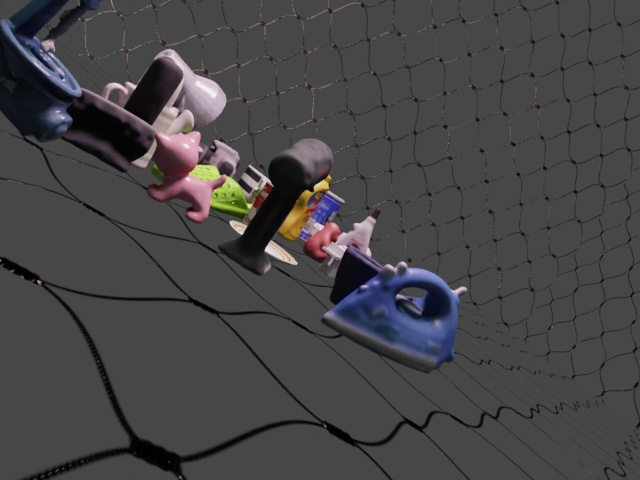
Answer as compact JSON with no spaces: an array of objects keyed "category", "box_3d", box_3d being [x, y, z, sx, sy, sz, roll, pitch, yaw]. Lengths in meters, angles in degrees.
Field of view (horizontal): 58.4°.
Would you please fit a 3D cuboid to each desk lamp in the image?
[{"category":"desk lamp","box_3d":[-0.339,-0.302,1.284,0.117,0.213,0.204,38,7,39]}]

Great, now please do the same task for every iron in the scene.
[{"category":"iron","box_3d":[0.123,0.097,0.843,0.259,0.141,0.118,28,8,-44]}]

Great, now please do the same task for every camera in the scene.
[{"category":"camera","box_3d":[-0.267,-0.195,1.357,0.137,0.101,0.143,31,6,-20]}]

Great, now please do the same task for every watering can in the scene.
[{"category":"watering can","box_3d":[-0.298,-0.230,1.000,0.100,0.194,0.173,34,6,13]}]

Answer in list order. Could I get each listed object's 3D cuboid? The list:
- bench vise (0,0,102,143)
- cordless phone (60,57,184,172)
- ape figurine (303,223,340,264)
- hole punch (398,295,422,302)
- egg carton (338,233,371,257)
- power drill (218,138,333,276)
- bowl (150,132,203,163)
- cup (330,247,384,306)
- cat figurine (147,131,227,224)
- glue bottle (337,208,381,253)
[{"category":"bench vise","box_3d":[-0.372,-0.261,0.711,0.208,0.219,0.121,31,6,-21]},{"category":"cordless phone","box_3d":[-0.304,-0.213,0.870,0.148,0.185,0.093,28,8,-43]},{"category":"ape figurine","box_3d":[0.012,0.005,1.264,0.076,0.092,0.077,31,6,-21]},{"category":"hole punch","box_3d":[0.154,0.128,1.018,0.101,0.091,0.109,34,6,3]},{"category":"egg carton","box_3d":[0.080,0.034,1.515,0.107,0.069,0.150,33,6,-2]},{"category":"power drill","box_3d":[-0.054,-0.057,0.826,0.075,0.208,0.230,33,6,0]},{"category":"bowl","box_3d":[-0.330,-0.200,1.176,0.167,0.074,0.167,33,6,-3]},{"category":"cup","box_3d":[0.061,0.072,0.949,0.091,0.095,0.118,34,6,9]},{"category":"cat figurine","box_3d":[-0.202,-0.104,0.860,0.128,0.117,0.067,31,6,-20]},{"category":"glue bottle","box_3d":[0.095,-0.004,1.389,0.078,0.173,0.037,32,6,-8]}]
